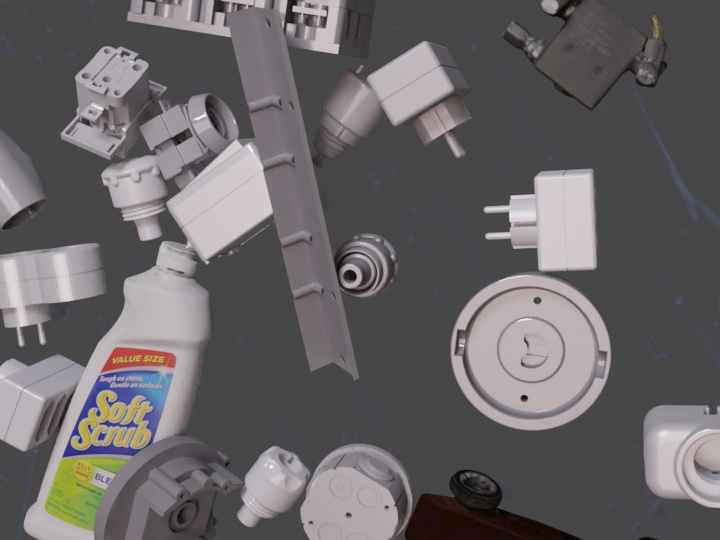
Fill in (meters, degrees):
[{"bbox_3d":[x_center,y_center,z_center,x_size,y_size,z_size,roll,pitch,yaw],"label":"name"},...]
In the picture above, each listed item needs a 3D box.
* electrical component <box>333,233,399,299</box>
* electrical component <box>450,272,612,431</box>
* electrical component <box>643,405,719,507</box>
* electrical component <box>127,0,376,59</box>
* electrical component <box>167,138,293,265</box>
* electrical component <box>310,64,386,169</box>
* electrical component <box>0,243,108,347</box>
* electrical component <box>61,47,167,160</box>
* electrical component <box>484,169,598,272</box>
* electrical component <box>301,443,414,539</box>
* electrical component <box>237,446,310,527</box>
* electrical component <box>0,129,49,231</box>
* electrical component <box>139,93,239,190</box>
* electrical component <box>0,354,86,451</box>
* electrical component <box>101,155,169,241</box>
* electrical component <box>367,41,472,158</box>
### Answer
[{"bbox_3d":[0.000,0.000,0.774,0.048,0.062,0.048,2,99,13],"label":"electrical component"},{"bbox_3d":[0.121,0.052,0.755,0.108,0.060,0.108,2,99,13],"label":"electrical component"},{"bbox_3d":[0.244,0.127,0.738,0.095,0.059,0.053,-1,98,14],"label":"electrical component"},{"bbox_3d":[-0.071,-0.190,0.747,0.150,0.089,0.061,11,101,11],"label":"electrical component"},{"bbox_3d":[-0.095,-0.050,0.788,0.096,0.062,0.061,-34,90,14],"label":"electrical component"},{"bbox_3d":[-0.010,-0.107,0.771,0.040,0.040,0.078,39,106,5],"label":"electrical component"},{"bbox_3d":[-0.264,0.024,0.846,0.138,0.052,0.073,-6,97,14],"label":"electrical component"},{"bbox_3d":[-0.180,-0.124,0.788,0.042,0.081,0.063,24,144,8],"label":"electrical component"},{"bbox_3d":[0.125,-0.034,0.747,0.077,0.047,0.065,-2,98,14],"label":"electrical component"},{"bbox_3d":[-0.003,0.175,0.808,0.080,0.051,0.080,2,99,13],"label":"electrical component"},{"bbox_3d":[-0.071,0.170,0.828,0.043,0.043,0.062,39,107,5],"label":"electrical component"},{"bbox_3d":[-0.297,-0.064,0.844,0.079,0.044,0.077,-36,89,16],"label":"electrical component"},{"bbox_3d":[-0.124,-0.100,0.798,0.055,0.048,0.066,-25,92,23],"label":"electrical component"},{"bbox_3d":[-0.265,0.094,0.841,0.076,0.083,0.047,26,103,9],"label":"electrical component"},{"bbox_3d":[-0.166,-0.054,0.816,0.048,0.048,0.062,-9,103,15],"label":"electrical component"},{"bbox_3d":[0.051,-0.110,0.734,0.047,0.083,0.075,-30,91,16],"label":"electrical component"}]
